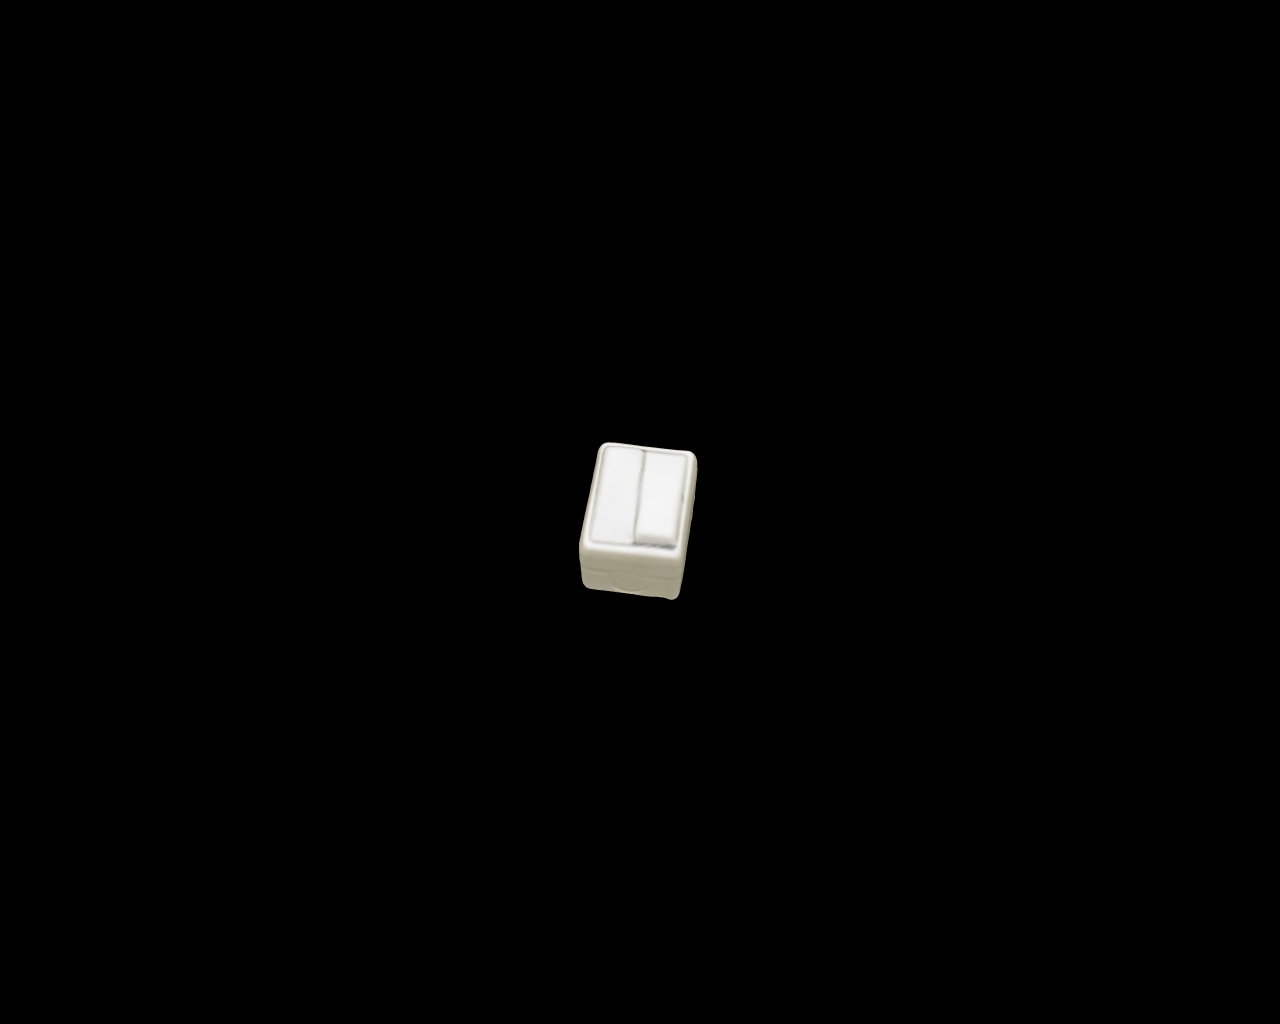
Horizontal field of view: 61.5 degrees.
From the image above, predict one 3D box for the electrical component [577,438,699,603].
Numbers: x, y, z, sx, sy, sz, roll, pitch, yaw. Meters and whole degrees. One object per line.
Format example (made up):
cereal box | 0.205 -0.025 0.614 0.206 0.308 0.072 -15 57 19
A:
electrical component | 0.001 -0.003 0.650 0.062 0.096 0.061 7 -32 5
